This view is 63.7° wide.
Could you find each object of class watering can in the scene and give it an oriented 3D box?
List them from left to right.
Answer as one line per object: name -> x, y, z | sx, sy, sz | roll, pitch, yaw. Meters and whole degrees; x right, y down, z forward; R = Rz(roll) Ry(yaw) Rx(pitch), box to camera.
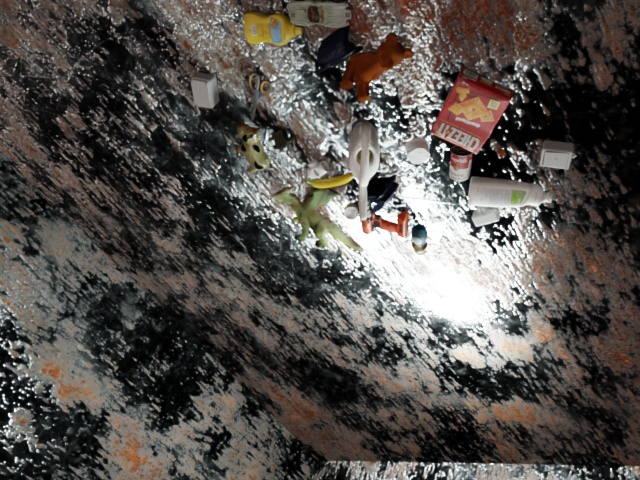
watering can -> 0.145, -0.254, 1.720 | 0.104, 0.230, 0.339 | 2, 133, 4

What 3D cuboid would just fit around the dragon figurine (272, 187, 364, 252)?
dragon figurine -> 0.006, -0.102, 2.035 | 0.410, 0.125, 0.237 | 17, 127, 3
